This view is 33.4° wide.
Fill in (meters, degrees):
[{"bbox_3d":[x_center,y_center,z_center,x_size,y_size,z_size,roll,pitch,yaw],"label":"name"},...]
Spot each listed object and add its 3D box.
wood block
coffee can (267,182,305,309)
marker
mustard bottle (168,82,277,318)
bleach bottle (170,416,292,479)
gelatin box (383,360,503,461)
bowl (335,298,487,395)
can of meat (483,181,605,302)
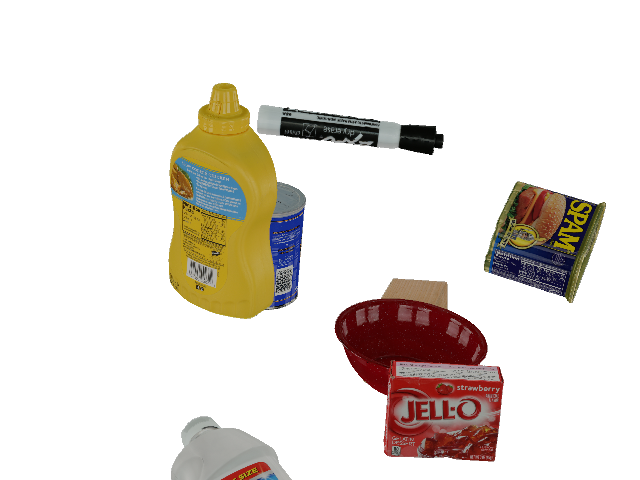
[{"bbox_3d":[0.130,0.134,1.599,0.091,0.090,0.205,4,19,15],"label":"wood block"},{"bbox_3d":[-0.075,0.005,1.396,0.103,0.140,0.103,4,26,-2],"label":"coffee can"},{"bbox_3d":[0.020,-0.072,0.695,0.121,0.020,0.020,7,0,3],"label":"marker"},{"bbox_3d":[-0.081,-0.036,0.875,0.096,0.192,0.058,22,33,31],"label":"mustard bottle"},{"bbox_3d":[-0.050,0.208,0.722,0.102,0.068,0.251,-16,34,-19],"label":"bleach bottle"},{"bbox_3d":[0.096,0.135,0.843,0.089,0.073,0.030,3,22,2],"label":"gelatin box"},{"bbox_3d":[0.092,0.122,1.130,0.162,0.055,0.162,5,24,-3],"label":"bowl"},{"bbox_3d":[0.204,-0.002,0.973,0.084,0.057,0.102,18,47,17],"label":"can of meat"}]
